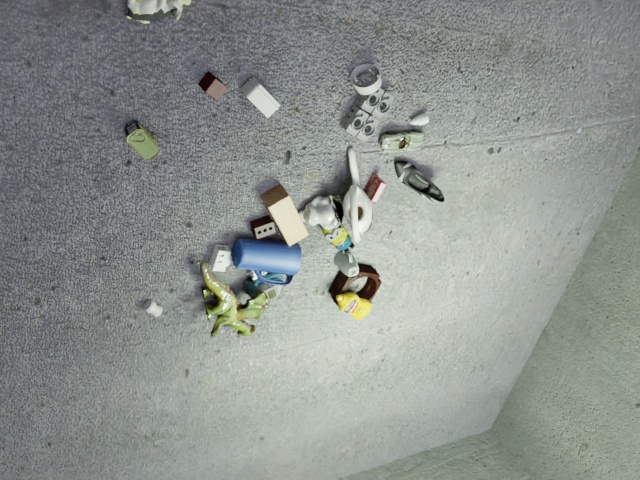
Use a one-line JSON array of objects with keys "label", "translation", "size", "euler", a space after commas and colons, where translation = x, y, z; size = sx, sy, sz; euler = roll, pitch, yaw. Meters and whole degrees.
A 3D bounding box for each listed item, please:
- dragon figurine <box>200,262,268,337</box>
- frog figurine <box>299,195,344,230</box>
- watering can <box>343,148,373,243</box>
[{"label": "dragon figurine", "translation": [-0.318, 0.234, 1.954], "size": [0.243, 0.400, 0.125], "euler": [-8, 38, -14]}, {"label": "frog figurine", "translation": [0.006, -0.099, 1.962], "size": [0.158, 0.136, 0.125], "euler": [-19, 18, 27]}, {"label": "watering can", "translation": [0.141, -0.157, 1.952], "size": [0.104, 0.351, 0.222], "euler": [-3, -12, 11]}]
